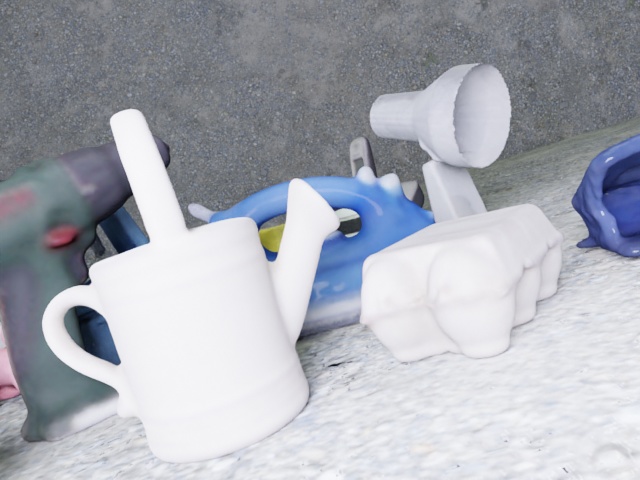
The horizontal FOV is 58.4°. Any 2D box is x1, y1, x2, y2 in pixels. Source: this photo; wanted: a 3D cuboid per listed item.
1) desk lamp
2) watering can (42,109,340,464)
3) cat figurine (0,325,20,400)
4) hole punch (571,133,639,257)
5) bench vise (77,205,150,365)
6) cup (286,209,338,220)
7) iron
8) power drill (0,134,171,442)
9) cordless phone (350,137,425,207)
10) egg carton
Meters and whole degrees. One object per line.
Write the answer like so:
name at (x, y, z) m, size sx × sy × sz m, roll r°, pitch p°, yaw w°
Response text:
desk lamp at (0.150, -0.100, 0.735) m, size 0.118 × 0.213 × 0.202 m, roll -21°, pitch 7°, yaw -37°
watering can at (-0.074, 0.016, 0.344) m, size 0.173 × 0.194 × 0.100 m, roll -20°, pitch 6°, yaw -32°
cat figurine at (-0.312, 0.106, 0.595) m, size 0.127 × 0.118 × 0.067 m, roll -17°, pitch 5°, yaw 4°
hole punch at (0.257, -0.042, 0.449) m, size 0.108 × 0.091 × 0.101 m, roll -17°, pitch 5°, yaw 6°
bench vise at (-0.205, 0.019, 0.605) m, size 0.121 × 0.220 × 0.208 m, roll -15°, pitch 6°, yaw 21°
cup at (-0.001, -0.014, 0.979) m, size 0.118 × 0.095 × 0.091 m, roll -22°, pitch 7°, yaw -40°
iron at (0.005, 0.002, 0.530) m, size 0.258 × 0.141 × 0.119 m, roll -17°, pitch 5°, yaw 7°
power drill at (-0.201, 0.037, 0.456) m, size 0.230 × 0.208 × 0.075 m, roll -20°, pitch 6°, yaw -30°
cordless phone at (0.107, -0.097, 1.012) m, size 0.094 × 0.185 × 0.147 m, roll -21°, pitch 6°, yaw -34°
egg carton at (0.097, 0.025, 0.384) m, size 0.107 × 0.069 × 0.151 m, roll -13°, pitch 7°, yaw 38°
